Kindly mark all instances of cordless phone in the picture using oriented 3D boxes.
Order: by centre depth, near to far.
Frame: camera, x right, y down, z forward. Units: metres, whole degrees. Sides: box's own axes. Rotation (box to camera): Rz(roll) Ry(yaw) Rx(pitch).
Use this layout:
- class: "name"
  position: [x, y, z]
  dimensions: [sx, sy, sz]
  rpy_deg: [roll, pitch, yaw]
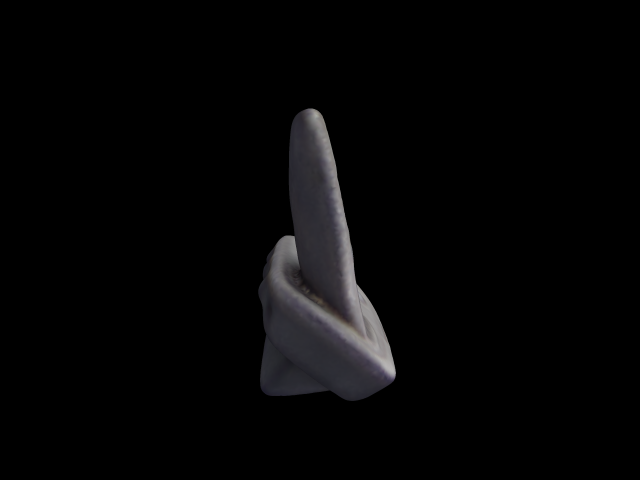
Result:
- class: "cordless phone"
  position: [0.004, 0.001, 0.400]
  dimensions: [0.094, 0.185, 0.147]
  rpy_deg: [-1, 15, -4]
